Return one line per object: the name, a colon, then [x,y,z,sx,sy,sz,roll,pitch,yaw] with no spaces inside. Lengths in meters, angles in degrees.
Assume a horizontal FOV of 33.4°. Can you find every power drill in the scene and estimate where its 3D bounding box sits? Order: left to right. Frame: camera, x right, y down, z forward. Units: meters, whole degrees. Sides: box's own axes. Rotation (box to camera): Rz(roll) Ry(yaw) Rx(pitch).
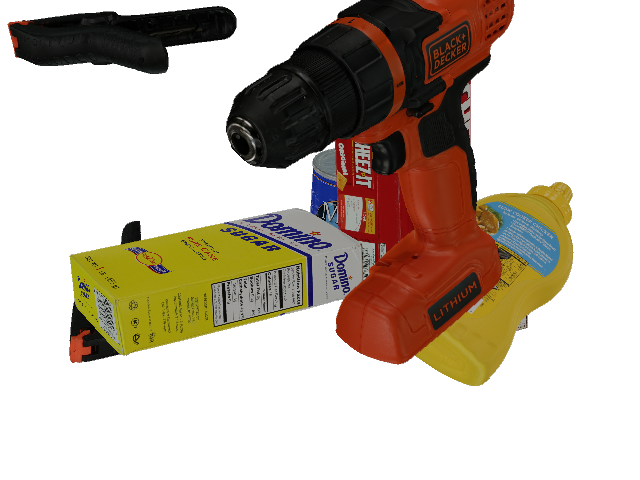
power drill: [0.036,-0.031,0.546,0.057,0.188,0.184,26,47,38]

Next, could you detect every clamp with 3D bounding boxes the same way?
clamp: [-0.150,-0.153,0.795,0.172,0.039,0.120,11,22,29]
clamp: [-0.177,0.050,1.024,0.165,0.036,0.209,26,35,25]

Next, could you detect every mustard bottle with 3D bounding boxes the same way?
mustard bottle: [0.137,0.018,0.818,0.096,0.191,0.058,32,-31,23]

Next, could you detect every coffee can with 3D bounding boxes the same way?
coffee can: [0.037,-0.033,1.340,0.103,0.140,0.103,3,27,-2]

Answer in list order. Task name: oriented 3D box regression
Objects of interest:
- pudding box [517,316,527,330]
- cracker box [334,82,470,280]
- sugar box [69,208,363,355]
pudding box: [0.226,0.107,1.527,0.113,0.039,0.090,-15,21,-16]
cracker box: [0.087,-0.068,1.044,0.072,0.164,0.213,9,28,24]
sugar box: [-0.068,0.022,0.717,0.176,0.048,0.093,-16,25,-26]
